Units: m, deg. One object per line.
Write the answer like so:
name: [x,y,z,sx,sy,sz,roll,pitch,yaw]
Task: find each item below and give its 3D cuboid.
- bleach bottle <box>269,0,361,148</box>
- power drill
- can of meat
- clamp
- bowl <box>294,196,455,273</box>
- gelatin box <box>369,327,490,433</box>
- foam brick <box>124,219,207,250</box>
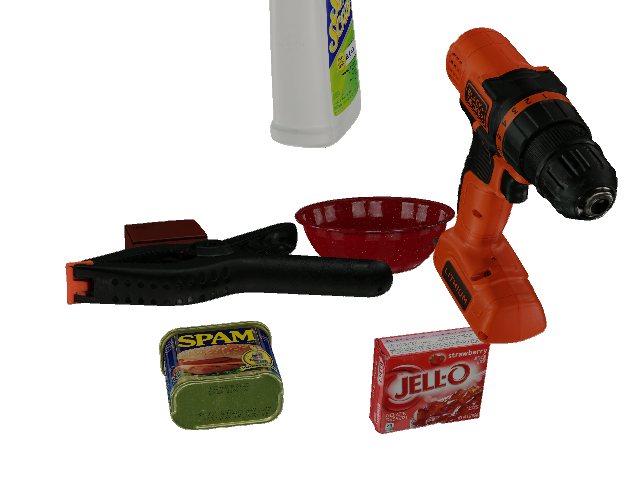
bleach bottle: [-0.010,-0.213,0.919,0.068,0.251,0.102,8,34,21]
power drill: [0.128,-0.023,0.704,0.057,0.188,0.184,-8,40,-13]
can of meat: [-0.086,0.118,0.931,0.102,0.057,0.084,-5,27,-11]
clamp: [-0.066,0.021,0.733,0.209,0.036,0.165,-7,13,-32]
bowl: [0.055,-0.003,1.078,0.162,0.055,0.162,-2,13,0]
gelatin box: [0.085,0.109,0.838,0.089,0.073,0.030,-6,29,-17]
foam brick: [-0.161,0.012,1.107,0.078,0.051,0.053,-5,22,-19]
